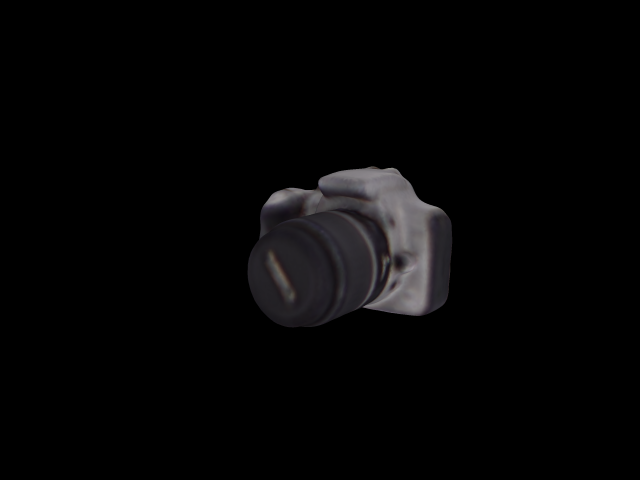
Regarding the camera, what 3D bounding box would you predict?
[{"bbox_3d":[0.004,0.001,0.400,0.142,0.101,0.137,8,14,35],"label":"camera"}]
